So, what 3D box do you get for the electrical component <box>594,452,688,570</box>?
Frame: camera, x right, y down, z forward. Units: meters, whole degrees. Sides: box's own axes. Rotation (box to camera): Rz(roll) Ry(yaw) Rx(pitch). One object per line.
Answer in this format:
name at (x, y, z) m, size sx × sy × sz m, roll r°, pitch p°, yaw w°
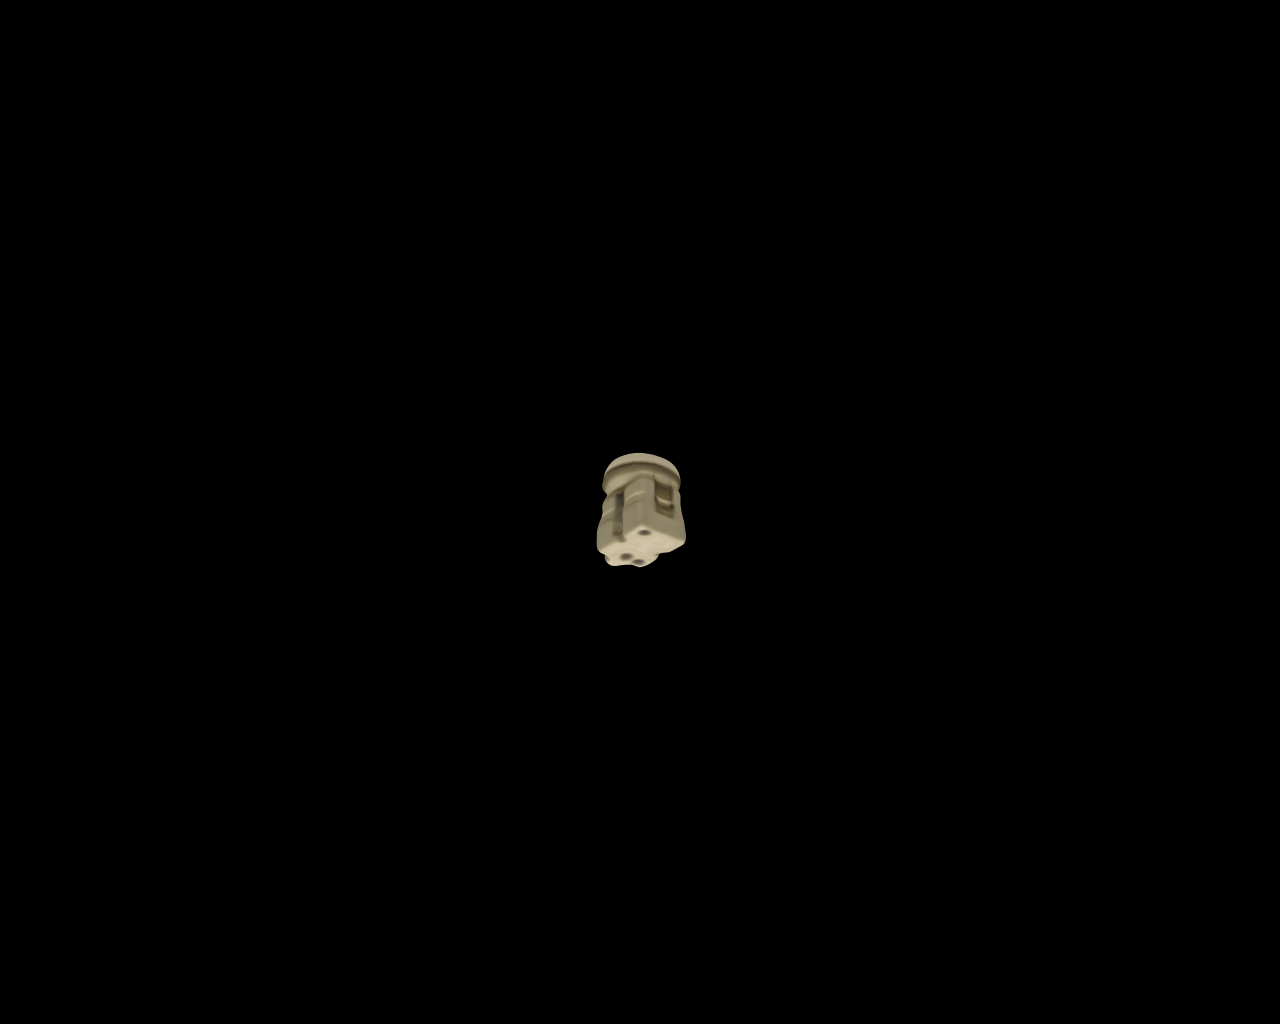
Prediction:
electrical component at (0.001, -0.003, 0.650) m, size 0.048 × 0.055 × 0.066 m, roll 24°, pitch -38°, yaw -34°
